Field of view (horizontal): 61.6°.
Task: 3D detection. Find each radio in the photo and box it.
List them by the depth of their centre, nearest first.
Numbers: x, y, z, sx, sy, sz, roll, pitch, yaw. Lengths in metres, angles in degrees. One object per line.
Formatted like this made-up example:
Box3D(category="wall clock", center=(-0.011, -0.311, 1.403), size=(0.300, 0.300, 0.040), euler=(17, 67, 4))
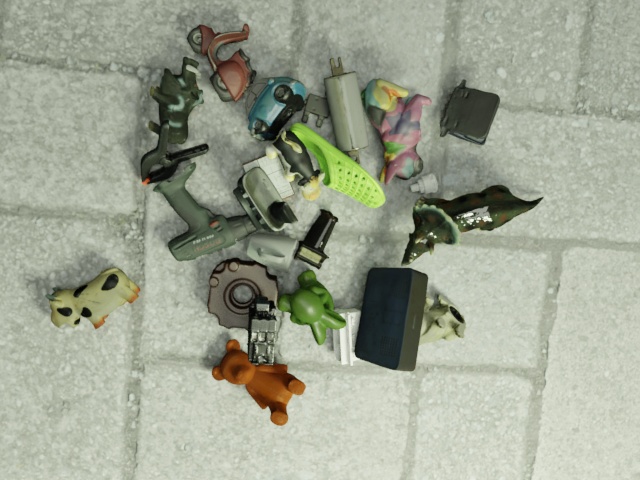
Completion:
Box3D(category="radio", center=(0.164, 0.178, 1.242), size=(0.073, 0.131, 0.229), euler=(22, 76, -47))

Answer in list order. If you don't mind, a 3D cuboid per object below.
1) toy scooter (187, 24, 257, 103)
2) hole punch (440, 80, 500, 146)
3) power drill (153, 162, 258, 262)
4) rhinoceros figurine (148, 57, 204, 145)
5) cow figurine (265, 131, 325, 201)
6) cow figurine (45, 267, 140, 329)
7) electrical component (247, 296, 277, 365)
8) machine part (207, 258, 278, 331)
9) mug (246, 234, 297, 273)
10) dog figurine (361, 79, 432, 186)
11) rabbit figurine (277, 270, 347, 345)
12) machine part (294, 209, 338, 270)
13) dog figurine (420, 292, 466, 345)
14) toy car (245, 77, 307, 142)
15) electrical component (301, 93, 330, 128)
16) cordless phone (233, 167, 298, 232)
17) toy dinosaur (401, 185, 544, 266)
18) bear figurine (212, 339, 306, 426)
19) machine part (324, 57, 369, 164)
Box3D(category="toy scooter", center=(-0.198, -0.404, 1.190), size=(0.135, 0.075, 0.183), euler=(-28, 94, -4))
Box3D(category="hole punch", center=(0.356, -0.291, 1.266), size=(0.116, 0.092, 0.142), euler=(22, 97, 21))
Box3D(category="power drill", center=(-0.262, -0.071, 1.223), size=(0.232, 0.086, 0.207), euler=(-31, 106, -4))
Box3D(category="rhinoceros figurine", center=(-0.315, -0.308, 1.186), size=(0.112, 0.073, 0.190), euler=(12, 95, -6))
Box3D(category="cow figurine", center=(-0.042, -0.166, 1.192), size=(0.068, 0.098, 0.167), euler=(-42, 101, -22))
Box3D(category="cow figurine", center=(-0.521, 0.132, 1.209), size=(0.195, 0.085, 0.127), euler=(-35, 105, 1))
Box3D(category="electrical component", center=(-0.130, 0.195, 1.191), size=(0.058, 0.115, 0.134), euler=(3, 98, -12))
Box3D(category="machine part", center=(-0.181, 0.128, 1.260), size=(0.179, 0.056, 0.179), euler=(-1, 98, -7))
Box3D(category="mug", center=(-0.116, 0.028, 1.235), size=(0.107, 0.109, 0.080), euler=(15, 109, 3))
Box3D(category="dog figurine", center=(0.162, -0.237, 1.233), size=(0.191, 0.108, 0.219), euler=(18, 97, -9))
Box3D(category="rabbit figurine", center=(-0.026, 0.158, 1.208), size=(0.121, 0.170, 0.159), euler=(-39, 82, 1))
Box3D(category="machine part", center=(-0.003, -0.004, 1.275), size=(0.084, 0.039, 0.138), euler=(24, 95, 0))
Box3D(category="dog figurine", center=(0.246, 0.229, 1.314), size=(0.172, 0.121, 0.190), euler=(26, 124, -31))
Box3D(category="toy car", center=(-0.112, -0.305, 1.204), size=(0.103, 0.109, 0.161), euler=(44, 103, 14))
Box3D(category="electrical component", center=(-0.006, -0.311, 1.246), size=(0.063, 0.021, 0.094), euler=(18, 95, -8))
Box3D(category="cordless phone", center=(-0.109, -0.085, 1.137), size=(0.089, 0.184, 0.146), euler=(-34, 102, -13))
Box3D(category="toy dinosaur", center=(0.360, -0.062, 1.230), size=(0.405, 0.192, 0.131), euler=(-17, 100, -3))
Box3D(category="bear figurine", center=(-0.147, 0.324, 1.252), size=(0.196, 0.132, 0.120), euler=(33, 87, -15))
Box3D(category="machine part", center=(0.061, -0.289, 1.218), size=(0.079, 0.079, 0.243), euler=(-15, 106, -4))
